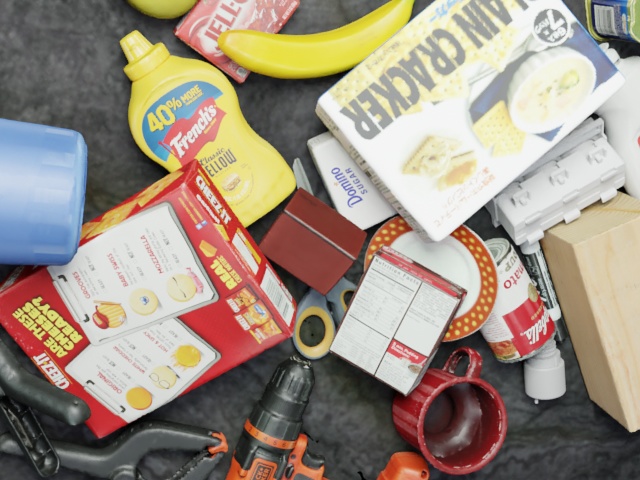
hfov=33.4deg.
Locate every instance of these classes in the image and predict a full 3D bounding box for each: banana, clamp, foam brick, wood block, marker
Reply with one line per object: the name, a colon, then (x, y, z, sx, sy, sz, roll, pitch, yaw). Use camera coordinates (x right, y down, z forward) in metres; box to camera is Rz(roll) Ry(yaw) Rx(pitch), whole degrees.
banana: (0.003, -0.175, 0.927, 0.197, 0.037, 0.069, -22, 122, -21)
clamp: (-0.187, 0.237, 1.015, 0.210, 0.036, 0.164, -13, 104, -7)
foam brick: (-0.006, 0.001, 0.953, 0.078, 0.053, 0.051, 35, 121, -2)
clamp: (-0.278, 0.136, 0.945, 0.171, 0.039, 0.120, 37, 128, 14)
wood block: (0.294, 0.068, 1.041, 0.090, 0.091, 0.206, -23, 108, -6)
marker: (0.222, 0.049, 1.059, 0.020, 0.020, 0.121, -24, 108, -5)

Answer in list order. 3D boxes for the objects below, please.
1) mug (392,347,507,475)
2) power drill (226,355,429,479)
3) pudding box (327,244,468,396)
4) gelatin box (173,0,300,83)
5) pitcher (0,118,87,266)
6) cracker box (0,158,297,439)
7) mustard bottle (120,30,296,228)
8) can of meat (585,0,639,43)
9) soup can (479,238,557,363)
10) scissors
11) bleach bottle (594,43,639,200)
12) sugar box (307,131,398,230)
mug: (0.124, 0.159, 1.031, 0.093, 0.082, 0.117, 18, 88, -19)
power drill: (0.008, 0.220, 1.043, 0.187, 0.057, 0.184, 21, 100, -14)
pudding box: (0.070, 0.074, 0.977, 0.090, 0.039, 0.114, 30, 111, 12)
gelatin box: (-0.073, -0.193, 0.926, 0.073, 0.030, 0.089, 35, 95, -18)
pitcher: (-0.303, -0.054, 0.808, 0.242, 0.149, 0.145, 5, 59, -16)
cracker box: (-0.151, 0.053, 0.928, 0.214, 0.072, 0.164, -29, 109, 17)
mustard bottle: (-0.110, -0.098, 0.929, 0.096, 0.058, 0.191, -34, 109, 4)
can of meat: (0.307, -0.212, 0.971, 0.102, 0.084, 0.057, -12, 107, -8)
soup can: (0.174, 0.058, 1.024, 0.068, 0.068, 0.102, -32, 108, -2)
scissors: (-0.011, 0.030, 1.007, 0.096, 0.016, 0.201, -32, 109, -1)
bleach bottle: (0.324, -0.076, 1.024, 0.102, 0.068, 0.250, -39, 106, 1)
sugar box: (0.085, -0.084, 0.981, 0.176, 0.048, 0.093, -23, 108, -1)
